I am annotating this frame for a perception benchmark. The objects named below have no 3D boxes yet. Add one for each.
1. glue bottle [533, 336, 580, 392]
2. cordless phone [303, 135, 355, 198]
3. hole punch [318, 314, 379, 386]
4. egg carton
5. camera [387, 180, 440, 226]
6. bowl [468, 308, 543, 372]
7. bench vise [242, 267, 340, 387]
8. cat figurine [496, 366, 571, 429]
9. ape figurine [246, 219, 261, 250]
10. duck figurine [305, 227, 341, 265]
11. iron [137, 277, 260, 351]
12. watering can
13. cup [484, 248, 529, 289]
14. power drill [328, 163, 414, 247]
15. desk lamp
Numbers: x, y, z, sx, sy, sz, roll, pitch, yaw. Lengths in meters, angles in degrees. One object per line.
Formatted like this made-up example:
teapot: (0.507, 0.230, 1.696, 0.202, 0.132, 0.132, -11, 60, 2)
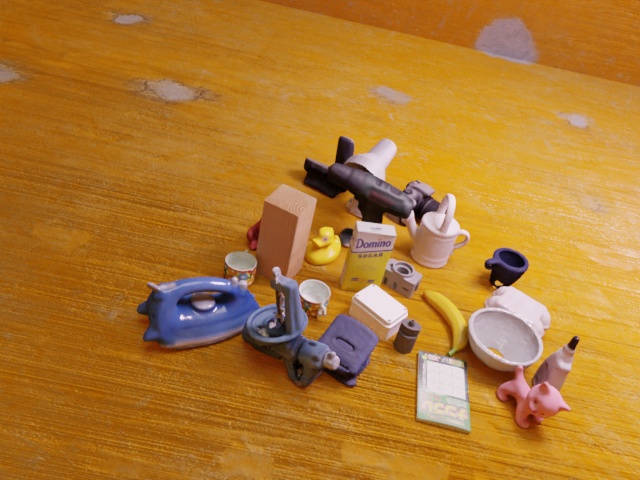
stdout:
glue bottle: (0.487, 0.259, 1.171, 0.037, 0.173, 0.078, 15, 37, 2)
cordless phone: (0.031, -0.231, 1.646, 0.147, 0.185, 0.094, 25, 39, 15)
hole punch: (0.052, 0.221, 1.153, 0.108, 0.091, 0.101, 30, 40, 20)
egg carton: (0.466, 0.176, 1.356, 0.150, 0.069, 0.107, 33, 41, 23)
camera: (0.288, -0.097, 1.624, 0.136, 0.101, 0.143, 37, 43, 28)
bowl: (0.395, 0.231, 1.259, 0.167, 0.075, 0.167, 9, 37, -6)
bench vise: (-0.046, 0.159, 1.095, 0.207, 0.220, 0.121, 18, 37, 6)
cat figurine: (0.425, 0.308, 1.134, 0.067, 0.118, 0.127, -8, 42, -26)
ape figurine: (-0.137, -0.024, 1.407, 0.077, 0.092, 0.076, 22, 38, 12)
duck figurine: (0.013, 0.005, 1.421, 0.077, 0.086, 0.105, 36, 43, 27)
iron: (-0.228, 0.123, 1.149, 0.259, 0.141, 0.118, -7, 42, -24)
watering can: (0.297, -0.030, 1.464, 0.173, 0.194, 0.100, -1, 39, -18)
cup: (0.459, 0.082, 1.453, 0.118, 0.095, 0.091, -2, 40, -20)
power drill: (0.112, -0.076, 1.454, 0.229, 0.208, 0.075, 16, 37, 4)
desk lamp: (0.137, -0.163, 1.568, 0.117, 0.213, 0.204, 27, 39, 18)
